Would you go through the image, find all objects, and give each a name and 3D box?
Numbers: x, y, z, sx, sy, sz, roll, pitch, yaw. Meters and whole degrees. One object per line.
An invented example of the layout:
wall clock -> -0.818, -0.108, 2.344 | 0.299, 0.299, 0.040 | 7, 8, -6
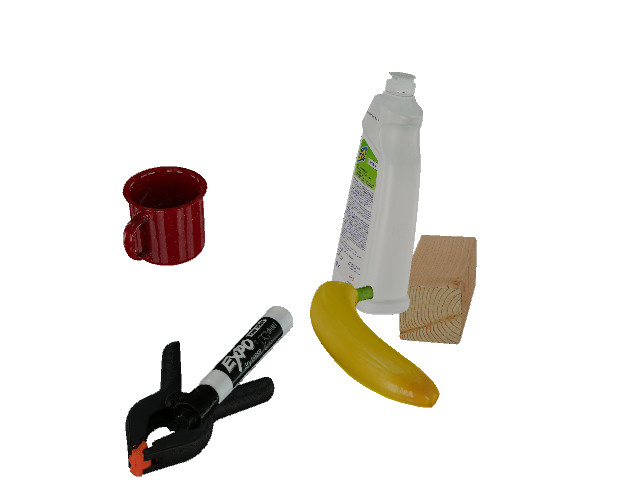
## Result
bleach bottle -> 0.071, -0.053, 1.151 | 0.068, 0.251, 0.103 | -1, 22, -26
marker -> -0.051, 0.075, 0.636 | 0.020, 0.020, 0.121 | 0, 25, 28
banana -> 0.032, 0.072, 0.831 | 0.069, 0.037, 0.198 | -5, 24, -11
wood block -> 0.181, 0.070, 1.621 | 0.091, 0.090, 0.206 | 3, 22, 13
clamp -> -0.136, 0.155, 1.007 | 0.120, 0.039, 0.171 | 19, 31, 27
mug -> -0.178, -0.020, 1.194 | 0.093, 0.081, 0.117 | 18, 39, 23
